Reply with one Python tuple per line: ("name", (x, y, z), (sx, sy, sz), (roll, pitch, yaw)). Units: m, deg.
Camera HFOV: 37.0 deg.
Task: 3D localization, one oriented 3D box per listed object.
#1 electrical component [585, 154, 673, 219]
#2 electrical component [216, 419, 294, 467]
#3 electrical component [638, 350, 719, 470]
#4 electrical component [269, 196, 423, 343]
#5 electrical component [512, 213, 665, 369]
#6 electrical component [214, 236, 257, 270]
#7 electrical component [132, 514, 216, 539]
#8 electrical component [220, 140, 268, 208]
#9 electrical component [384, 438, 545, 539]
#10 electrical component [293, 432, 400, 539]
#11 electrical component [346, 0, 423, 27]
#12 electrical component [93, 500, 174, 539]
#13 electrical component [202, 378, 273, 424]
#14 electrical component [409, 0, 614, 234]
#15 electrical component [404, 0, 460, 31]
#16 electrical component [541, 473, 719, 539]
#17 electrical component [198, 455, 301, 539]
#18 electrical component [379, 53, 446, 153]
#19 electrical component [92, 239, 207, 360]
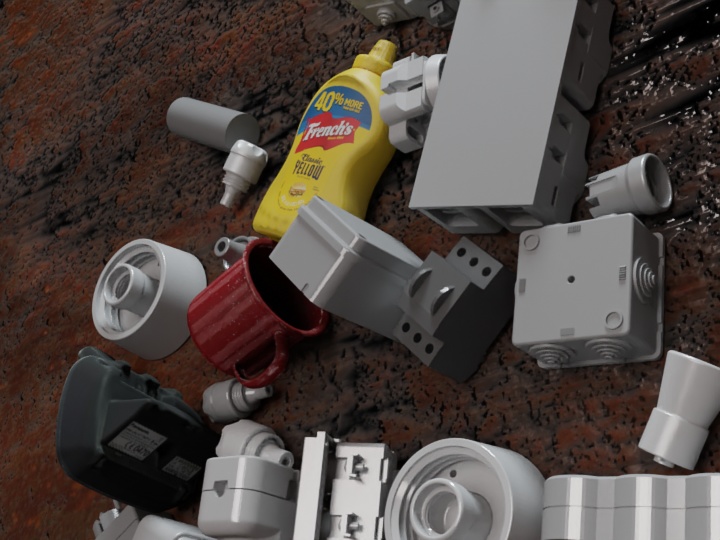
("electrical component", (0.181, -0.053, 0.726), (0.046, 0.040, 0.040), (-18, 58, 40))
("electrical component", (-0.079, 0.144, 0.846), (0.062, 0.043, 0.043), (11, 76, 41))
("electrical component", (0.194, 0.086, 0.645), (0.044, 0.044, 0.065), (22, 89, 44))
("electrical component", (0.000, 0.000, 0.801), (0.057, 0.113, 0.078), (-55, 46, 9))
("electrical component", (0.150, 0.014, 0.711), (0.100, 0.048, 0.099), (-9, 63, 37))
("electrical component", (-0.097, -0.009, 0.922), (0.043, 0.062, 0.043), (-18, 59, 33))
("electrical component", (-0.143, 0.254, 0.821), (0.057, 0.078, 0.113), (14, 79, 46))
("electrical component", (-0.111, -0.087, 0.992), (0.035, 0.035, 0.061), (24, 88, 44))
("electrical component", (0.066, 0.162, 0.701), (0.108, 0.060, 0.108), (-19, 58, 33))
("electrical component", (-0.009, 0.183, 0.751), (0.063, 0.078, 0.121), (-1, 67, 16))
("electrical component", (0.026, -0.261, 0.943), (0.062, 0.061, 0.096), (0, 69, 40))
("electrical component", (-0.202, 0.226, 0.905), (0.083, 0.047, 0.075), (-47, 47, 12))
("electrical component", (-0.099, 0.105, 0.887), (0.061, 0.035, 0.035), (-19, 58, 30))
("electrical component", (0.116, -0.121, 0.798), (0.105, 0.060, 0.186), (2, 70, 41))
("electrical component", (0.066, -0.232, 0.899), (0.048, 0.055, 0.066), (-26, 55, 29))
("electrical component", (0.169, 0.159, 0.621), (0.138, 0.052, 0.073), (-9, 64, 37))
("electrical component", (-0.070, 0.176, 0.785), (0.054, 0.095, 0.059), (-12, 62, 36))
("electrical component", (0.055, -0.139, 0.862), (0.057, 0.058, 0.078), (-15, 60, 38))
("electrical component", (-0.202, 0.023, 0.995), (0.108, 0.060, 0.108), (-18, 59, 33))
